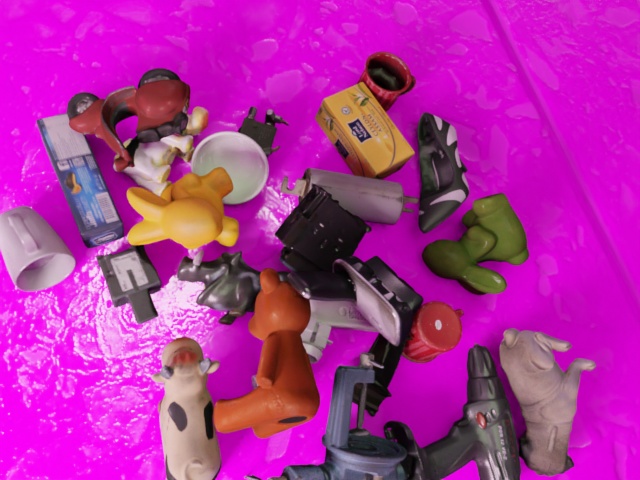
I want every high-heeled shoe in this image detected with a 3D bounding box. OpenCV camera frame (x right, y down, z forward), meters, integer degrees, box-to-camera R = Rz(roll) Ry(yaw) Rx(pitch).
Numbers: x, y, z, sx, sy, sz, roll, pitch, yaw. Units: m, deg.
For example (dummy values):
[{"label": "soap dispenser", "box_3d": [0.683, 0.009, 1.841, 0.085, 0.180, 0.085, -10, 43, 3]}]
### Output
[{"label": "high-heeled shoe", "box_3d": [0.201, -0.130, 0.975, 0.145, 0.086, 0.249, 48, 46, -12]}]

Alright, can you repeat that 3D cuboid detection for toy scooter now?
[{"label": "toy scooter", "box_3d": [-0.270, -0.172, 0.793, 0.184, 0.075, 0.135, -20, 71, -11]}]

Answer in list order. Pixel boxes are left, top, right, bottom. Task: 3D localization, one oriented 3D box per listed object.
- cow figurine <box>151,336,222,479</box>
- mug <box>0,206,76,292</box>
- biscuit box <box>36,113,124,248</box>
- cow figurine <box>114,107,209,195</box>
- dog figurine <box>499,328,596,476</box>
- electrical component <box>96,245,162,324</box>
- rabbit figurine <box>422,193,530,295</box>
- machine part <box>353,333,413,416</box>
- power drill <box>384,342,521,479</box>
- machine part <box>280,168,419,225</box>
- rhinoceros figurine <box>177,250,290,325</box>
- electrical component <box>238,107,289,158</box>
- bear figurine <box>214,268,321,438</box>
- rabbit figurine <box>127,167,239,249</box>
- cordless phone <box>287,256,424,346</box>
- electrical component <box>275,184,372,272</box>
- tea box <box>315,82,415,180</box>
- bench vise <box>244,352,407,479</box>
[{"label": "cow figurine", "box_3d": [-0.174, 0.224, 0.701, 0.085, 0.127, 0.195, -4, 73, -22]}, {"label": "mug", "box_3d": [-0.403, 0.002, 0.736, 0.081, 0.109, 0.107, -34, 68, -20]}, {"label": "biscuit box", "box_3d": [-0.358, -0.089, 0.805, 0.059, 0.063, 0.202, -21, 77, -24]}, {"label": "cow figurine", "box_3d": [-0.252, -0.159, 0.867, 0.098, 0.068, 0.167, 26, 62, 1]}, {"label": "dog figurine", "box_3d": [0.337, 0.255, 0.852, 0.172, 0.121, 0.190, 28, 65, -4]}, {"label": "electrical component", "box_3d": [-0.268, 0.066, 0.779, 0.075, 0.047, 0.119, -25, 78, -24]}, {"label": "rabbit figurine", "box_3d": [0.266, 0.022, 0.947, 0.170, 0.121, 0.159, -25, 85, -6]}, {"label": "machine part", "box_3d": [0.087, 0.194, 0.831, 0.084, 0.039, 0.139, 32, 83, 1]}, {"label": "power drill", "box_3d": [0.205, 0.289, 0.827, 0.207, 0.086, 0.232, -6, 73, -28]}, {"label": "machine part", "box_3d": [0.052, -0.072, 0.919, 0.243, 0.079, 0.079, 7, 67, -15]}, {"label": "rhinoceros figurine", "box_3d": [-0.119, 0.069, 0.810, 0.190, 0.073, 0.112, 11, 67, -13]}, {"label": "electrical component", "box_3d": [-0.102, -0.183, 0.933, 0.078, 0.045, 0.102, 25, 64, -8]}, {"label": "bear figurine", "box_3d": [-0.067, 0.148, 0.719, 0.132, 0.120, 0.196, -25, 60, 20]}, {"label": "rabbit figurine", "box_3d": [-0.190, -0.041, 0.765, 0.162, 0.173, 0.121, 2, 104, -18]}, {"label": "cordless phone", "box_3d": [0.048, 0.083, 0.756, 0.147, 0.088, 0.184, 44, 21, 30]}, {"label": "electrical component", "box_3d": [-0.002, -0.003, 0.853, 0.115, 0.058, 0.134, 36, 90, -20]}, {"label": "tea box", "box_3d": [0.080, -0.191, 0.980, 0.098, 0.068, 0.169, -32, 82, -26]}, {"label": "bench vise", "box_3d": [0.030, 0.274, 0.737, 0.223, 0.129, 0.240, 11, 83, -21]}]
